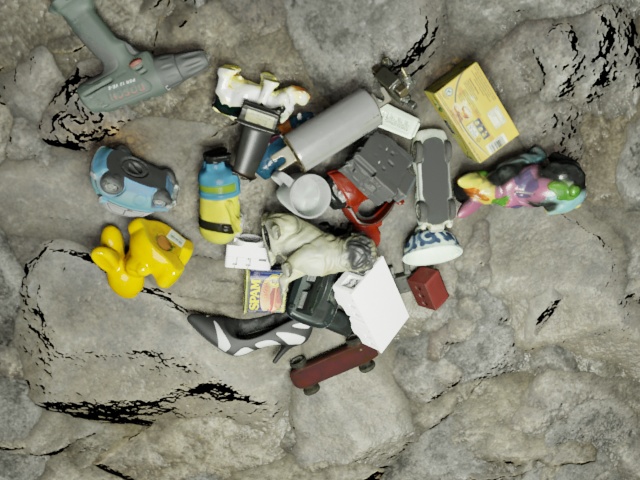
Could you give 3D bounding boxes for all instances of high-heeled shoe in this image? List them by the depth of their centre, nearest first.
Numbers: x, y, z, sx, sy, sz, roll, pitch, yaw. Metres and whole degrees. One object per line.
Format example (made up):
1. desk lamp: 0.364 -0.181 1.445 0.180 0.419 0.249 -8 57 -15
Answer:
1. high-heeled shoe: -0.136 0.168 1.116 0.248 0.086 0.145 28 101 -22

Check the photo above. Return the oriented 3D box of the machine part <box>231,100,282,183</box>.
1. machine part: -0.120 -0.173 0.953 0.084 0.039 0.138 11 107 -19

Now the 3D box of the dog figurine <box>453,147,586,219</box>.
1. dog figurine: 0.370 -0.098 1.041 0.219 0.192 0.108 -17 119 -18

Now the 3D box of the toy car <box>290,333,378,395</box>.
1. toy car: 0.029 0.272 1.190 0.202 0.053 0.089 -25 101 6

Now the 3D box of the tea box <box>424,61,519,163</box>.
1. tea box: 0.290 -0.244 1.027 0.098 0.068 0.169 -36 110 5

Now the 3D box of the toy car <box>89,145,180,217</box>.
1. toy car: -0.347 -0.094 0.984 0.161 0.109 0.103 22 129 -27

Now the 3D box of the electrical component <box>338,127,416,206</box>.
1. electrical component: 0.116 -0.134 1.012 0.134 0.115 0.058 39 146 -13

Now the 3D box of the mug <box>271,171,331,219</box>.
1. mug: -0.048 -0.091 1.008 0.109 0.107 0.080 29 85 -26

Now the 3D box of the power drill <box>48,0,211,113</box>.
1. power drill: -0.331 -0.335 0.907 0.232 0.086 0.207 -28 119 6

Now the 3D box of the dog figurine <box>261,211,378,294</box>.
1. dog figurine: -0.002 0.000 1.018 0.191 0.121 0.172 -16 76 -18

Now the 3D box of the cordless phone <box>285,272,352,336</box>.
1. cordless phone: 0.027 0.121 1.126 0.184 0.089 0.146 31 72 -41

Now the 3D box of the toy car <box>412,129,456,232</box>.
1. toy car: 0.221 -0.116 1.050 0.073 0.056 0.201 -4 92 -5

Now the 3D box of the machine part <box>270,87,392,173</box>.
1. machine part: 0.023 -0.195 0.960 0.243 0.079 0.079 -32 112 -6

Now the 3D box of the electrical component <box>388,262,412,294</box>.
1. electrical component: 0.174 0.094 1.161 0.063 0.021 0.093 -14 111 -4

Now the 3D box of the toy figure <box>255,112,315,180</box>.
1. toy figure: -0.069 -0.182 1.005 0.058 0.064 0.154 44 95 18

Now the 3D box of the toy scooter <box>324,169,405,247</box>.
1. toy scooter: 0.090 -0.077 1.058 0.135 0.075 0.183 -34 107 -6

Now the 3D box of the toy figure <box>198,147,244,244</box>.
1. toy figure: -0.192 -0.080 1.015 0.089 0.082 0.179 -2 116 5

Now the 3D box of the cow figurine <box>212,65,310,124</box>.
1. cow figurine: -0.106 -0.250 0.969 0.167 0.068 0.098 13 114 -9

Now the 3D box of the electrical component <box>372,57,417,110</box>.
1. electrical component: 0.139 -0.288 0.979 0.045 0.102 0.078 -46 136 11

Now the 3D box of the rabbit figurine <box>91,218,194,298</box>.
1. rabbit figurine: -0.352 0.046 1.023 0.162 0.122 0.173 34 122 -25
